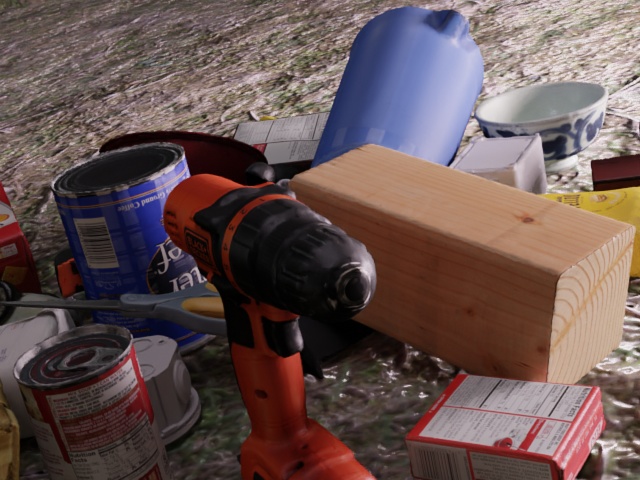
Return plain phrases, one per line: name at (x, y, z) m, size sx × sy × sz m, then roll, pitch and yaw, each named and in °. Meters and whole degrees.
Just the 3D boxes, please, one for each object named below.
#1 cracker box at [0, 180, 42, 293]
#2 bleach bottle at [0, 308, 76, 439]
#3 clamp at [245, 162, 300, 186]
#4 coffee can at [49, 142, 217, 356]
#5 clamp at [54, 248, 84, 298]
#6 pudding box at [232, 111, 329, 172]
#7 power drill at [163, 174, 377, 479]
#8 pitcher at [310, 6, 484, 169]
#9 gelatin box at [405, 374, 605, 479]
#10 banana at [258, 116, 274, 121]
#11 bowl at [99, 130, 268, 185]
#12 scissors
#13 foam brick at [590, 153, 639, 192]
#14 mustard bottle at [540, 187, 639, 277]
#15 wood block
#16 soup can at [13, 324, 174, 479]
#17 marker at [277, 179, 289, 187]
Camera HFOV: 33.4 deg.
cracker box at (-0.363, 0.019, 1.010) m, size 0.164 × 0.072 × 0.214 m, roll -20°, pitch 24°, yaw -15°
bleach bottle at (-0.296, 0.116, 0.746) m, size 0.251 × 0.068 × 0.102 m, roll -14°, pitch 20°, yaw 4°
clamp at (-0.055, -0.016, 0.926) m, size 0.039 × 0.120 × 0.171 m, roll 34°, pitch 12°, yaw 8°
coffee can at (-0.135, 0.009, 0.810) m, size 0.103 × 0.140 × 0.103 m, roll -11°, pitch 22°, yaw 4°
clamp at (-0.158, 0.008, 0.935) m, size 0.165 × 0.036 × 0.209 m, roll -7°, pitch 11°, yaw 14°
pudding box at (-0.041, -0.090, 1.115) m, size 0.114 × 0.039 × 0.090 m, roll -4°, pitch 39°, yaw 16°
power drill at (-0.013, 0.063, 0.548) m, size 0.057 × 0.187 × 0.185 m, roll -20°, pitch 21°, yaw -22°
pitcher at (0.062, -0.092, 0.958) m, size 0.145 × 0.149 × 0.242 m, roll -3°, pitch 35°, yaw 19°
gelatin box at (0.103, 0.107, 0.587) m, size 0.089 × 0.030 × 0.073 m, roll 2°, pitch 25°, yaw 32°
banana at (-0.020, -0.118, 1.207) m, size 0.198 × 0.037 × 0.069 m, roll 11°, pitch 13°, yaw 43°
bowl at (-0.131, -0.053, 1.018) m, size 0.162 × 0.055 × 0.162 m, roll 1°, pitch -15°, yaw 0°
scissors at (-0.114, 0.040, 0.751) m, size 0.202 × 0.016 × 0.096 m, roll 6°, pitch 19°, yaw 21°
foam brick at (0.251, -0.035, 0.825) m, size 0.078 × 0.051 × 0.053 m, roll -7°, pitch 21°, yaw 15°
mustard bottle at (0.149, -0.004, 0.779) m, size 0.192 × 0.058 × 0.096 m, roll -2°, pitch 21°, yaw 16°
wood block at (0.084, 0.013, 0.691) m, size 0.206 × 0.090 × 0.090 m, roll 22°, pitch 35°, yaw 38°
soup can at (-0.127, 0.109, 0.612) m, size 0.068 × 0.102 × 0.068 m, roll -11°, pitch 21°, yaw 4°
marker at (-0.021, -0.029, 0.899) m, size 0.020 × 0.020 × 0.121 m, roll -11°, pitch -11°, yaw 5°
